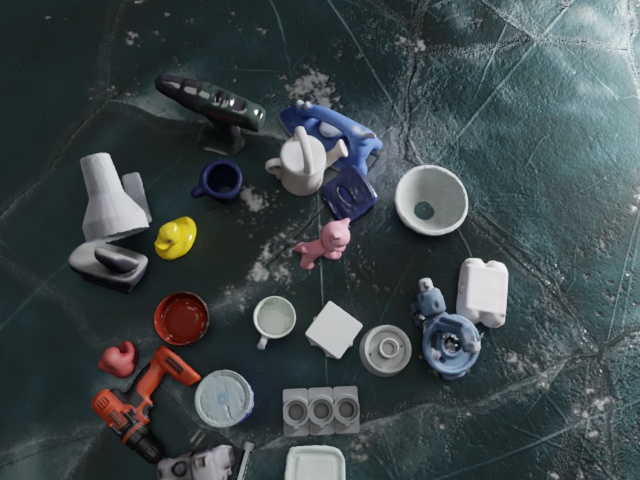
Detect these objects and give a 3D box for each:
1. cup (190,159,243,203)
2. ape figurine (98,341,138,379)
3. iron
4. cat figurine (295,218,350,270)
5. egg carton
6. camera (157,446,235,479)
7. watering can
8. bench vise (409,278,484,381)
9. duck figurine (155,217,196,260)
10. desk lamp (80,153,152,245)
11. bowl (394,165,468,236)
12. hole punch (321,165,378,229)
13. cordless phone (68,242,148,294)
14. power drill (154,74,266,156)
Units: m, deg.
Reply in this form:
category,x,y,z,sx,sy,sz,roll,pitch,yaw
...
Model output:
category,x,y,z,sx,sy,sz,roll,pitch,yaw
cup,-0.225,-0.112,1.259,0.118,0.095,0.091,-30,77,-12
ape figurine,-0.405,0.237,1.139,0.078,0.092,0.076,-16,75,-9
iron,0.015,-0.256,1.297,0.258,0.141,0.119,28,73,4
cat figurine,0.011,0.004,1.229,0.128,0.118,0.067,-22,75,-10
egg carton,0.352,0.115,1.247,0.107,0.069,0.150,9,72,-1
camera,-0.226,0.467,1.077,0.143,0.101,0.137,-12,74,-8
watering can,-0.030,-0.181,1.243,0.173,0.194,0.101,-33,78,-13
bench vise,0.243,0.177,1.140,0.121,0.220,0.207,-36,78,-13
duck figurine,-0.314,-0.012,1.226,0.077,0.086,0.105,38,74,8
desk lamp,-0.421,-0.074,1.170,0.118,0.213,0.203,-17,75,-9
bowl,0.243,-0.080,1.296,0.167,0.075,0.167,1,73,-4
hole punch,0.064,-0.095,1.278,0.101,0.091,0.108,-32,78,-13
cordless phone,-0.437,0.036,1.150,0.147,0.185,0.094,13,72,0
power drill,-0.232,-0.268,1.247,0.229,0.208,0.076,13,72,0
